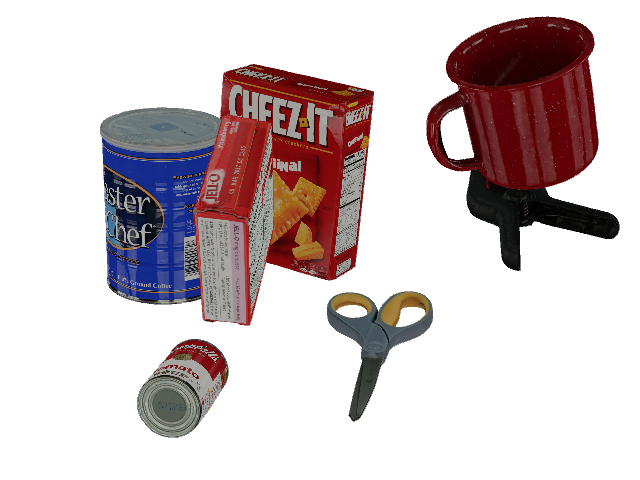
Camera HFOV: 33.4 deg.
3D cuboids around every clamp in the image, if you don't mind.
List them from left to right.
[{"bbox_3d":[0.205,-0.031,1.037,0.120,0.039,0.171,-8,34,-13],"label":"clamp"}]

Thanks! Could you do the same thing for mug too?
[{"bbox_3d":[0.124,-0.082,0.689,0.117,0.081,0.093,-25,34,-9],"label":"mug"}]

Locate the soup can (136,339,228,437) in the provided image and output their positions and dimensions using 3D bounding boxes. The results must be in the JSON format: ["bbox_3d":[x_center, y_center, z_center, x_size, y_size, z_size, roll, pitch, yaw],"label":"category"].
[{"bbox_3d":[-0.140,0.150,1.089,0.068,0.068,0.102,0,15,11],"label":"soup can"}]

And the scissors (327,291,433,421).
[{"bbox_3d":[0.026,0.081,0.829,0.096,0.016,0.201,10,24,24],"label":"scissors"}]

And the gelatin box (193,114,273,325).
[{"bbox_3d":[-0.045,-0.010,0.571,0.030,0.073,0.089,7,-42,5],"label":"gelatin box"}]

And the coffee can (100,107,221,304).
[{"bbox_3d":[-0.131,-0.031,0.902,0.103,0.140,0.103,2,23,-1],"label":"coffee can"}]

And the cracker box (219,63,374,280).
[{"bbox_3d":[-0.035,-0.077,1.214,0.164,0.214,0.072,17,25,26],"label":"cracker box"}]
